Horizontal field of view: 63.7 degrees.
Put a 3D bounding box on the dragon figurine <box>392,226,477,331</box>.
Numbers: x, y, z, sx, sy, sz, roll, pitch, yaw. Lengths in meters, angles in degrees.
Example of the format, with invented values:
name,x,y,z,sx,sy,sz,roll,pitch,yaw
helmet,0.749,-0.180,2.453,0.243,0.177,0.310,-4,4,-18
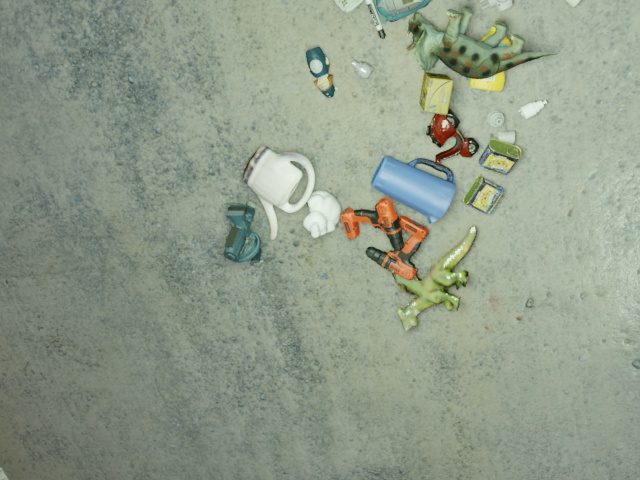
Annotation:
name,x,y,z,sx,sy,sz,roll,pitch,yaw
dragon figurine,0.361,0.120,1.727,0.243,0.123,0.406,14,103,9

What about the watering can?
name,x,y,z,sx,sy,sz,roll,pitch,yaw
watering can,-0.154,-0.159,1.651,0.224,0.106,0.341,37,127,1

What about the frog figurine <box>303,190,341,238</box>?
name,x,y,z,sx,sy,sz,roll,pitch,yaw
frog figurine,0.005,-0.083,1.640,0.122,0.162,0.135,-14,110,9
